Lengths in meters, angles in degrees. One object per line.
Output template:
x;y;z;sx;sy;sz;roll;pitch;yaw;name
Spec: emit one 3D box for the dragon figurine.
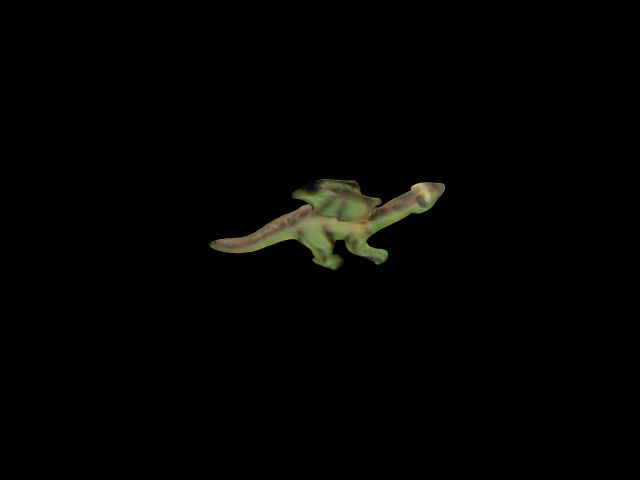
0.003;-0.043;0.850;0.410;0.124;0.238;-6;-25;-3;dragon figurine
